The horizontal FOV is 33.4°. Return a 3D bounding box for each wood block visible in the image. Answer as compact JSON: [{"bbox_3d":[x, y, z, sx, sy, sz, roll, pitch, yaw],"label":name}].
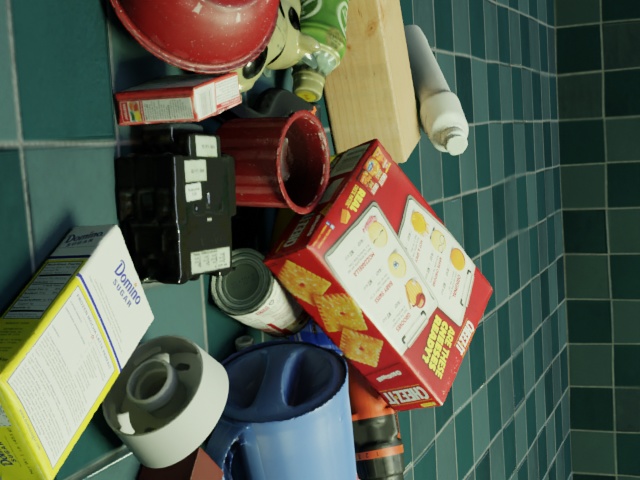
[{"bbox_3d":[0.057,-0.203,1.304,0.090,0.090,0.206,-55,138,-56],"label":"wood block"}]

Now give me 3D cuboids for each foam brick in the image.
[{"bbox_3d":[-0.121,0.215,0.884,0.053,0.051,0.078,63,33,-46],"label":"foam brick"}]

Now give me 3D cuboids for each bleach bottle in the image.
[{"bbox_3d":[0.145,-0.186,1.412,0.251,0.068,0.102,-109,179,-50],"label":"bleach bottle"}]

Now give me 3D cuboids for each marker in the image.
[{"bbox_3d":[-0.065,0.153,1.073,0.020,0.020,0.121,-53,137,-57],"label":"marker"}]

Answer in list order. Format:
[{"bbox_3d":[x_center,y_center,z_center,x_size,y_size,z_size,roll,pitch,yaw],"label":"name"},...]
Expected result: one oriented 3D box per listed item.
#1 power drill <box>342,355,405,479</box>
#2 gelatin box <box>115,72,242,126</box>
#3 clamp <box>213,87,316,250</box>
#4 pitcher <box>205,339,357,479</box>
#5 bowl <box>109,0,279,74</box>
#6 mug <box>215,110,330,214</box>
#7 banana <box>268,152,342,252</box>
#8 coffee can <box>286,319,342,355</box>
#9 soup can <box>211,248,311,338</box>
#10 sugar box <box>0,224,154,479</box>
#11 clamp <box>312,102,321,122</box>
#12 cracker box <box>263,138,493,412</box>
[{"bbox_3d":[0.060,0.209,1.140,0.187,0.057,0.184,77,4,-82],"label":"power drill"},{"bbox_3d":[-0.116,-0.118,0.886,0.089,0.073,0.030,-41,128,-64],"label":"gelatin box"},{"bbox_3d":[-0.059,-0.106,1.077,0.209,0.036,0.164,-54,139,-51],"label":"clamp"},{"bbox_3d":[-0.031,0.232,1.025,0.145,0.149,0.243,-116,-165,-62],"label":"pitcher"},{"bbox_3d":[-0.092,-0.219,0.863,0.161,0.055,0.162,8,73,-30],"label":"bowl"},{"bbox_3d":[-0.042,-0.073,0.984,0.117,0.082,0.093,-19,108,-59],"label":"mug"},{"bbox_3d":[-0.020,-0.007,1.113,0.069,0.037,0.198,18,96,-35],"label":"banana"},{"bbox_3d":[0.042,0.078,1.180,0.102,0.140,0.103,-2,90,-68],"label":"coffee can"},{"bbox_3d":[-0.055,0.052,1.038,0.102,0.069,0.068,36,55,-62],"label":"soup can"},{"bbox_3d":[-0.181,0.075,0.750,0.176,0.048,0.093,-67,148,-53],"label":"sugar box"},{"bbox_3d":[-0.004,-0.057,1.203,0.120,0.039,0.171,42,54,-40],"label":"clamp"},{"bbox_3d":[0.062,0.036,1.039,0.213,0.072,0.164,50,47,-21],"label":"cracker box"}]
